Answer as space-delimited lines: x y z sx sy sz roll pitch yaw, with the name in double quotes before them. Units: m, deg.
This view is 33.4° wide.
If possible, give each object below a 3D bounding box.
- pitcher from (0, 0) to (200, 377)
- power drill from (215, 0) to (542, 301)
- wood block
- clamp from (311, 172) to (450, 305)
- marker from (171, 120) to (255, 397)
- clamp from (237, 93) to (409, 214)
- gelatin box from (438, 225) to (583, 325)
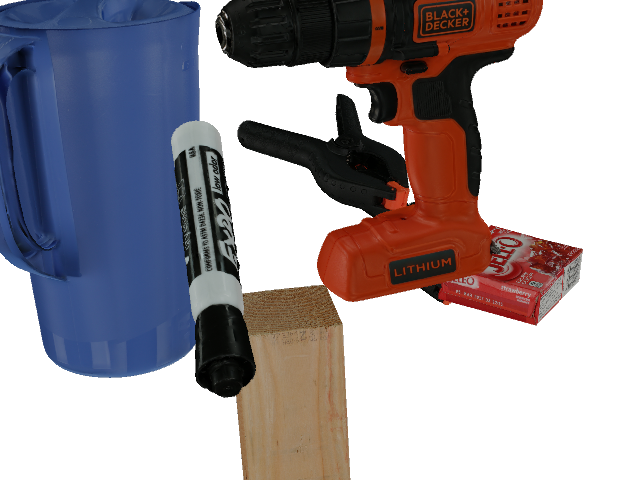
"pitcher" -0.145 -0.034 0.694 0.149 0.243 0.145 -7 22 -16
"power drill" 0.035 -0.061 0.599 0.184 0.188 0.057 -10 30 -17
"wood block" -0.026 0.154 0.935 0.090 0.206 0.091 -6 21 -8
"clamp" 0.086 -0.024 1.112 0.164 0.210 0.036 -6 -36 -15
"marker" -0.038 0.003 0.364 0.020 0.020 0.121 0 44 -13
"clamp" 0.008 -0.071 0.912 0.120 0.039 0.172 -19 40 -19
"gelatin box" 0.135 0.022 0.753 0.073 0.030 0.089 16 27 28
